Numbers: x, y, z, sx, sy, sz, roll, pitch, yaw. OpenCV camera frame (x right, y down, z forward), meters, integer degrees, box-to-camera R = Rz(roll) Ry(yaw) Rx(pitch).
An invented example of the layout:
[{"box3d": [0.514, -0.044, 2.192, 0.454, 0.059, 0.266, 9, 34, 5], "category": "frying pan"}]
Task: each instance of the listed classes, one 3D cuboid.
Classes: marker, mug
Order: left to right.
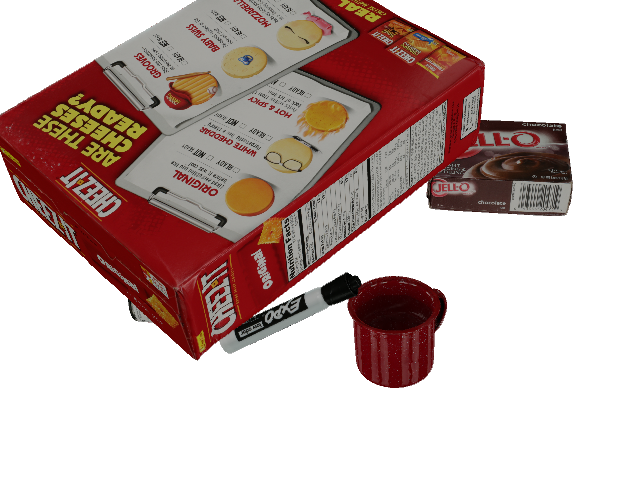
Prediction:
[{"box3d": [-0.023, 0.054, 0.800, 0.121, 0.020, 0.020, -26, -10, 21], "category": "marker"}, {"box3d": [0.085, 0.091, 1.100, 0.117, 0.081, 0.093, -29, 42, -31], "category": "mug"}]

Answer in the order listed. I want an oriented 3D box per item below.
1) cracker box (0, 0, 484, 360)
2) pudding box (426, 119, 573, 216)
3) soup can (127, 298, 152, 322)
[{"box3d": [-0.041, -0.057, 0.586, 0.213, 0.072, 0.164, -38, 56, -24], "category": "cracker box"}, {"box3d": [0.146, -0.062, 0.873, 0.113, 0.039, 0.090, 5, 39, 5], "category": "pudding box"}, {"box3d": [-0.121, 0.048, 1.002, 0.102, 0.068, 0.068, 5, 1, 9], "category": "soup can"}]
